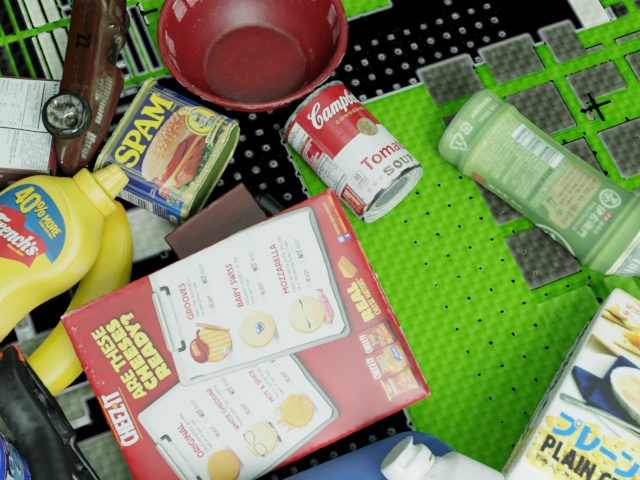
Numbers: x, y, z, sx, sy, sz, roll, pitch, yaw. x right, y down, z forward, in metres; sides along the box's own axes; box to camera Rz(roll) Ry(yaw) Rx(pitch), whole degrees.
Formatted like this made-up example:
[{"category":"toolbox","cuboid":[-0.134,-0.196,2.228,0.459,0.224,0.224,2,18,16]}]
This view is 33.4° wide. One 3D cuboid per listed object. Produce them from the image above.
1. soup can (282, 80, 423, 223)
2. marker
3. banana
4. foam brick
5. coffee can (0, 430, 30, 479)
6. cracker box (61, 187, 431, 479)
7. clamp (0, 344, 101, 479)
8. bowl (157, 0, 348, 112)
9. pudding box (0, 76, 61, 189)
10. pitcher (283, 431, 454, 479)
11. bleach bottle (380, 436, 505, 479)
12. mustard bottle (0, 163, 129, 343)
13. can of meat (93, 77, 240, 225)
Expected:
[{"category":"soup can","cuboid":[0.027,-0.072,0.880,0.068,0.068,0.102,-38,75,-17]},{"category":"marker","cuboid":[-0.006,0.001,0.873,0.121,0.020,0.020,37,70,11]},{"category":"banana","cuboid":[-0.192,0.057,0.827,0.069,0.037,0.197,30,69,8]},{"category":"foam brick","cuboid":[-0.074,0.002,0.842,0.078,0.053,0.051,-36,77,-4]},{"category":"coffee can","cuboid":[-0.256,0.164,0.723,0.102,0.140,0.103,1,68,-4]},{"category":"cracker box","cuboid":[-0.051,0.082,0.771,0.213,0.072,0.164,-26,86,0]},{"category":"clamp","cuboid":[-0.188,0.137,0.726,0.039,0.120,0.171,-36,67,-12]},{"category":"bowl","cuboid":[-0.057,-0.166,0.915,0.162,0.055,0.162,0,63,-1]},{"category":"pudding box","cuboid":[-0.270,-0.090,0.884,0.113,0.039,0.090,4,65,-5]},{"category":"pitcher","cuboid":[-0.013,0.212,0.700,0.242,0.145,0.149,-17,63,-37]},{"category":"bleach bottle","cuboid":[0.130,0.224,0.654,0.251,0.068,0.102,46,38,-2]},{"category":"mustard bottle","cuboid":[-0.227,0.007,0.816,0.191,0.058,0.096,-39,62,-7]},{"category":"can of meat","cuboid":[-0.124,-0.070,0.875,0.084,0.057,0.102,26,68,4]}]
